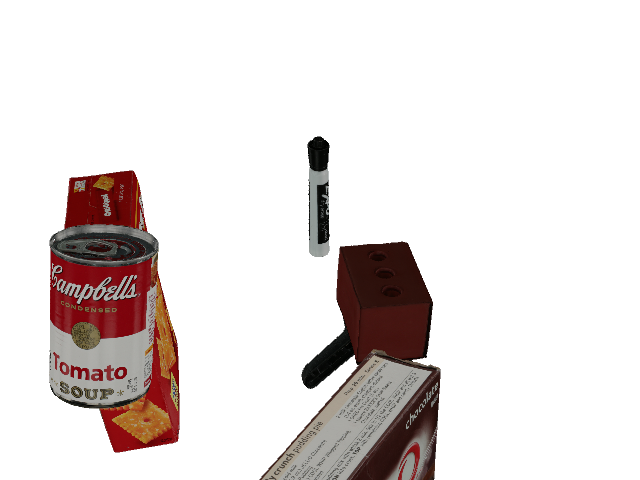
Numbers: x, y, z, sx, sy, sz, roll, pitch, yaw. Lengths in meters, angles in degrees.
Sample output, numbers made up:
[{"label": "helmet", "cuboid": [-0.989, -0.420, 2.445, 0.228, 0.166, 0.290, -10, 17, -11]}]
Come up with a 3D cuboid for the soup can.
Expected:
[{"label": "soup can", "cuboid": [-0.141, 0.048, 0.688, 0.068, 0.102, 0.068, 5, 20, -2]}]

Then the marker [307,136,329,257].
[{"label": "marker", "cuboid": [-0.002, -0.038, 0.942, 0.020, 0.121, 0.020, 0, 37, 0]}]

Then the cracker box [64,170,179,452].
[{"label": "cracker box", "cuboid": [-0.185, 0.066, 1.010, 0.072, 0.214, 0.164, -9, 37, -3]}]

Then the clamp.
[{"label": "clamp", "cuboid": [0.065, 0.096, 1.095, 0.120, 0.171, 0.039, 16, -39, 17]}]

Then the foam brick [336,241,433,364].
[{"label": "foam brick", "cuboid": [0.044, 0.043, 0.759, 0.053, 0.051, 0.078, -5, 34, -9]}]

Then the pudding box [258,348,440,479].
[{"label": "pudding box", "cuboid": [0.012, 0.114, 0.457, 0.039, 0.090, 0.113, 15, 35, 24]}]
